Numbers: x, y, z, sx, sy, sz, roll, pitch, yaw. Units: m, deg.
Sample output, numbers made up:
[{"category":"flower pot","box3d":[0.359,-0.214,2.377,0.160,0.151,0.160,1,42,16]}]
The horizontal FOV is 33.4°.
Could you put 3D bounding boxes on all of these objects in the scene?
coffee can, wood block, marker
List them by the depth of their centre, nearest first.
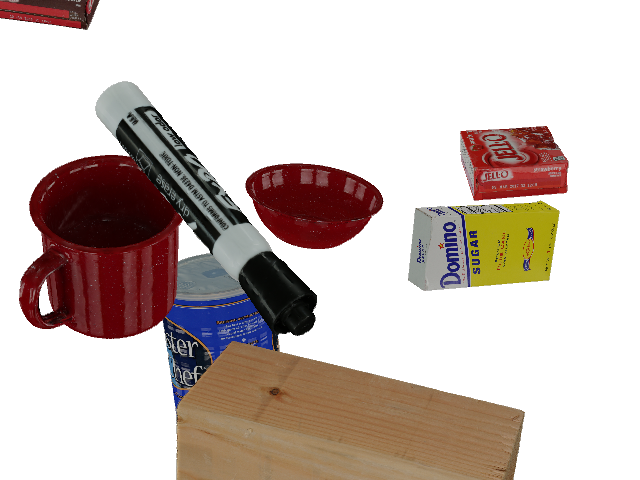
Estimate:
[{"category":"marker","box3d":[-0.040,-0.012,0.372,0.020,0.020,0.121,0,41,-53]},{"category":"wood block","box3d":[0.019,0.144,0.696,0.206,0.090,0.090,12,27,17]},{"category":"coffee can","box3d":[-0.087,0.092,0.954,0.103,0.140,0.103,-5,19,1]}]

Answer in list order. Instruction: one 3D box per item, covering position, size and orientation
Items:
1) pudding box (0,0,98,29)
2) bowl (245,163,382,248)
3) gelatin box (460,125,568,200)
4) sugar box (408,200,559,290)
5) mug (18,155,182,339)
[{"category":"pudding box","box3d":[-0.232,-0.224,0.906,0.090,0.039,0.113,7,36,-5]},{"category":"bowl","box3d":[-0.010,-0.035,1.246,0.162,0.055,0.162,7,26,-4]},{"category":"gelatin box","box3d":[0.153,-0.064,0.854,0.073,0.030,0.089,-3,25,2]},{"category":"sugar box","box3d":[0.194,0.006,1.262,0.176,0.093,0.048,-5,20,-25]},{"category":"mug","box3d":[-0.137,0.013,0.656,0.093,0.081,0.117,27,45,21]}]
